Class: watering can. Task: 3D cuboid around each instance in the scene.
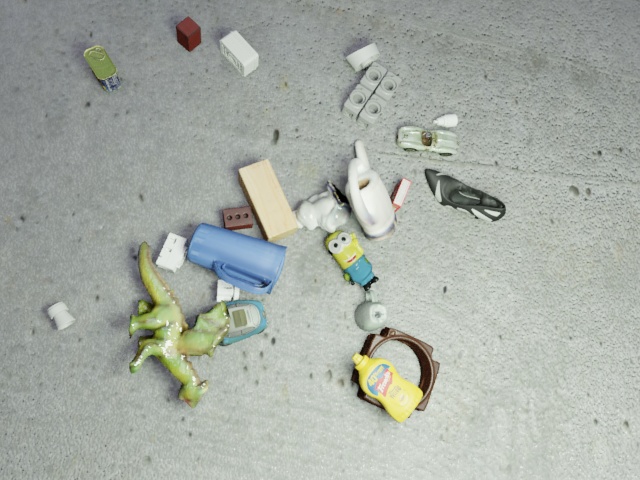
[{"bbox_3d":[0.137,-0.138,1.440,0.103,0.220,0.355,-18,28,18],"label":"watering can"}]

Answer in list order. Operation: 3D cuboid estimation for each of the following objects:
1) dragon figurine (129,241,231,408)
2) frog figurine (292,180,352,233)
[{"bbox_3d":[-0.338,0.199,1.262,0.243,0.414,0.121,-2,-12,-1],"label":"dragon figurine"},{"bbox_3d":[0.004,-0.072,1.435,0.158,0.140,0.121,-41,-35,16],"label":"frog figurine"}]
